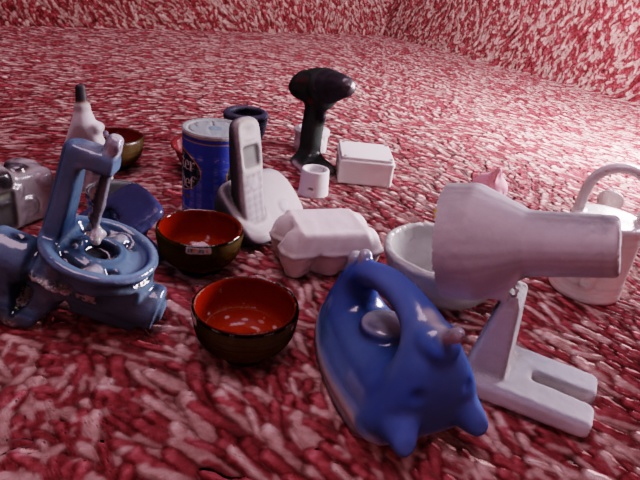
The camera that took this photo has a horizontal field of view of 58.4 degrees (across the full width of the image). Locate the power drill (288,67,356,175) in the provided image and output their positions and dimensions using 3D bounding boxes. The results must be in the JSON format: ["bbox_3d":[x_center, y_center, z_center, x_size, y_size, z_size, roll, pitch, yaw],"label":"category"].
[{"bbox_3d":[-0.002,-0.237,1.123,0.076,0.208,0.228,-7,30,-25],"label":"power drill"}]

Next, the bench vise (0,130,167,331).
[{"bbox_3d":[-0.264,-0.005,0.583,0.208,0.220,0.121,-2,28,-17],"label":"bench vise"}]

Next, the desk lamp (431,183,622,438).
[{"bbox_3d":[0.205,0.057,0.587,0.202,0.213,0.118,18,29,21],"label":"desk lamp"}]

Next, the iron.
[{"bbox_3d":[0.062,0.084,0.577,0.119,0.141,0.257,-6,29,-24],"label":"iron"}]

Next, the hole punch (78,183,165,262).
[{"bbox_3d":[-0.264,-0.016,0.750,0.101,0.091,0.108,-15,34,-37],"label":"hole punch"}]

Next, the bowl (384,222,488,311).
[{"bbox_3d":[0.161,0.044,0.757,0.167,0.075,0.167,6,27,-3],"label":"bowl"}]

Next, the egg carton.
[{"bbox_3d":[0.007,0.003,0.805,0.150,0.069,0.107,-3,28,-19],"label":"egg carton"}]

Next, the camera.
[{"bbox_3d":[-0.475,-0.077,0.806,0.136,0.101,0.143,19,29,22],"label":"camera"}]

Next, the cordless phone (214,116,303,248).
[{"bbox_3d":[-0.085,-0.094,0.844,0.094,0.185,0.148,20,29,23],"label":"cordless phone"}]

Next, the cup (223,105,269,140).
[{"bbox_3d":[-0.156,-0.227,1.190,0.092,0.095,0.117,2,27,-11],"label":"cup"}]

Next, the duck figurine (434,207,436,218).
[{"bbox_3d":[0.190,-0.023,0.883,0.105,0.086,0.077,-11,32,-32],"label":"duck figurine"}]

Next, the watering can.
[{"bbox_3d":[0.398,-0.019,0.807,0.101,0.194,0.173,8,27,2],"label":"watering can"}]

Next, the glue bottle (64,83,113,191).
[{"bbox_3d":[-0.377,-0.164,0.922,0.078,0.173,0.037,5,27,-5],"label":"glue bottle"}]

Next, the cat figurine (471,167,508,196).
[{"bbox_3d":[0.269,-0.066,0.954,0.067,0.118,0.128,25,32,32],"label":"cat figurine"}]
